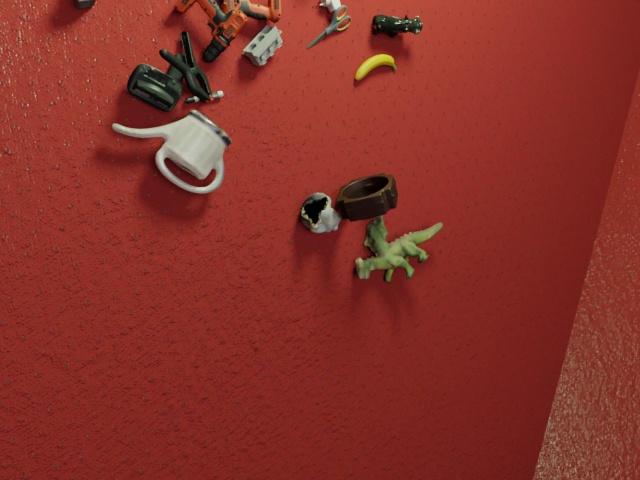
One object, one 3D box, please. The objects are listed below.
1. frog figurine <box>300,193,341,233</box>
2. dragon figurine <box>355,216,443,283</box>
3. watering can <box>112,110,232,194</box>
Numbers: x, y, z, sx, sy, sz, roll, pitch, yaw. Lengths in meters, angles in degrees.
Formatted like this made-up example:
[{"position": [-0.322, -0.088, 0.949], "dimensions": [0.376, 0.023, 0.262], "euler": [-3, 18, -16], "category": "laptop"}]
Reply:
[{"position": [0.005, -0.091, 1.800], "dimensions": [0.159, 0.122, 0.138], "euler": [18, 76, -66], "category": "frog figurine"}, {"position": [0.282, 0.010, 1.959], "dimensions": [0.240, 0.122, 0.415], "euler": [47, 71, -17], "category": "dragon figurine"}, {"position": [-0.409, -0.290, 1.517], "dimensions": [0.343, 0.104, 0.227], "euler": [40, 74, -28], "category": "watering can"}]
